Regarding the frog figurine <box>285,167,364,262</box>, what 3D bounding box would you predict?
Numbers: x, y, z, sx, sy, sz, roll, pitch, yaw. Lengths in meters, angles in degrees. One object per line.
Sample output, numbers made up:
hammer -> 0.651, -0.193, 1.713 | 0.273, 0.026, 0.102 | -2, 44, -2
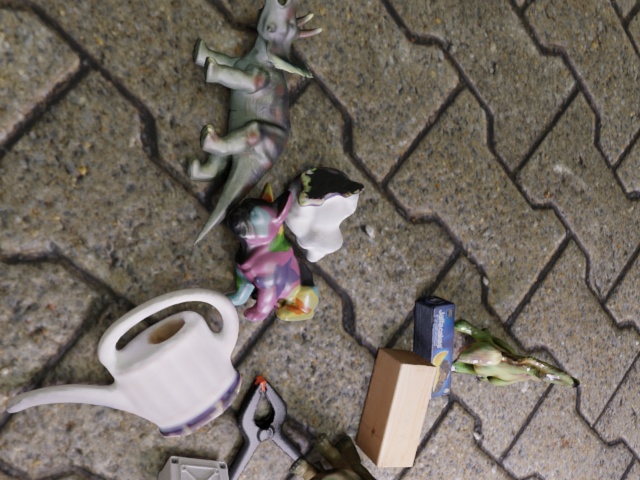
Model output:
frog figurine -> 0.003, -0.046, 0.917 | 0.139, 0.124, 0.155 | -30, 147, -28

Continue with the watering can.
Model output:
watering can -> -0.271, 0.218, 0.806 | 0.349, 0.105, 0.221 | -32, 112, -8

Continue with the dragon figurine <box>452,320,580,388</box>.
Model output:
dragon figurine -> 0.425, 0.275, 1.089 | 0.408, 0.243, 0.123 | 21, 85, -26
